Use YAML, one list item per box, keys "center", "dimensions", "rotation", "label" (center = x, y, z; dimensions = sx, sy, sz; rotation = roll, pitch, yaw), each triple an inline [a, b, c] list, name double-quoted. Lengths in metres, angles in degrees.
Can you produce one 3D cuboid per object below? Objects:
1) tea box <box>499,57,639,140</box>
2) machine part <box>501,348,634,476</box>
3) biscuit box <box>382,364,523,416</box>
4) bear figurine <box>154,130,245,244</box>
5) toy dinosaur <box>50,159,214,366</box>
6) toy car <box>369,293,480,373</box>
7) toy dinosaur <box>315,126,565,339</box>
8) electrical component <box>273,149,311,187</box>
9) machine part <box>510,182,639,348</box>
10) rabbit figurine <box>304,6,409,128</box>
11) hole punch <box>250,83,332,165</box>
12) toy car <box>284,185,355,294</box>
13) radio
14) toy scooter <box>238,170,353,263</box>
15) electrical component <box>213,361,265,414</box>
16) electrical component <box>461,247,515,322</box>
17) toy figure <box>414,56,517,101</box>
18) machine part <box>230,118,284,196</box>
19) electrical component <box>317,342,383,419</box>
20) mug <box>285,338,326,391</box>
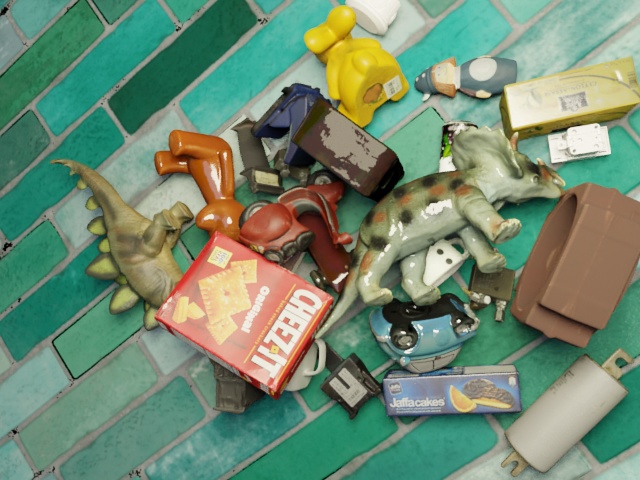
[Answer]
- center: [0.354, -0.198, 0.777]
  dimensions: [0.170, 0.098, 0.068]
  rotation: [-12, 85, 15]
  label: "tea box"
- center: [0.352, 0.248, 0.774]
  dimensions: [0.079, 0.079, 0.243]
  rotation: [43, 99, 12]
  label: "machine part"
- center: [0.199, 0.230, 0.822]
  dimensions: [0.203, 0.059, 0.062]
  rotation: [-7, 87, 14]
  label: "biscuit box"
- center: [-0.189, -0.072, 0.897]
  dimensions: [0.120, 0.132, 0.196]
  rotation: [-24, 73, 52]
  label: "bear figurine"
- center: [-0.308, 0.020, 0.932]
  dimensions: [0.198, 0.105, 0.471]
  rotation: [-34, 81, 11]
  label: "toy dinosaur"
- center: [0.158, 0.147, 0.822]
  dimensions: [0.162, 0.109, 0.102]
  rotation: [-8, 111, -2]
  label: "toy car"
- center: [0.141, -0.022, 0.750]
  dimensions: [0.405, 0.131, 0.192]
  rotation: [-25, 53, 13]
  label: "toy dinosaur"
- center: [-0.045, -0.121, 0.892]
  dimensions: [0.063, 0.094, 0.021]
  rotation: [24, 115, -20]
  label: "electrical component"
- center: [0.341, 0.033, 0.719]
  dimensions: [0.087, 0.201, 0.201]
  rotation: [24, 94, 11]
  label: "machine part"
- center: [0.035, -0.282, 0.842]
  dimensions: [0.122, 0.162, 0.173]
  rotation: [-39, 59, 12]
  label: "rabbit figurine"
- center: [-0.030, -0.182, 0.860]
  dimensions: [0.092, 0.142, 0.116]
  rotation: [48, 113, 12]
  label: "hole punch"
- center: [-0.002, -0.003, 0.867]
  dimensions: [0.089, 0.053, 0.202]
  rotation: [-28, 68, -8]
  label: "toy car"
- center: [0.051, -0.120, 0.785]
  dimensions: [0.131, 0.229, 0.073]
  rotation: [37, 99, 9]
  label: "radio"
- center: [-0.026, -0.022, 0.807]
  dimensions: [0.184, 0.075, 0.135]
  rotation: [-30, 59, -9]
  label: "toy scooter"
- center: [-0.126, 0.201, 0.877]
  dimensions: [0.058, 0.115, 0.134]
  rotation: [3, 91, 12]
  label: "electrical component"
- center: [0.253, 0.063, 0.807]
  dimensions: [0.078, 0.045, 0.102]
  rotation: [20, 69, 10]
  label: "electrical component"
- center: [0.223, -0.253, 0.834]
  dimensions: [0.155, 0.057, 0.064]
  rotation: [2, 50, 16]
  label: "toy figure"
- center: [-0.106, -0.138, 0.908]
  dimensions: [0.039, 0.084, 0.139]
  rotation: [-33, 69, 41]
  label: "machine part"
- center: [0.039, 0.218, 0.870]
  dimensions: [0.075, 0.047, 0.119]
  rotation: [-43, 81, 9]
  label: "electrical component"
- center: [-0.035, 0.188, 0.870]
  dimensions: [0.110, 0.081, 0.107]
  rotation: [9, 99, 35]
  label: "mug"
